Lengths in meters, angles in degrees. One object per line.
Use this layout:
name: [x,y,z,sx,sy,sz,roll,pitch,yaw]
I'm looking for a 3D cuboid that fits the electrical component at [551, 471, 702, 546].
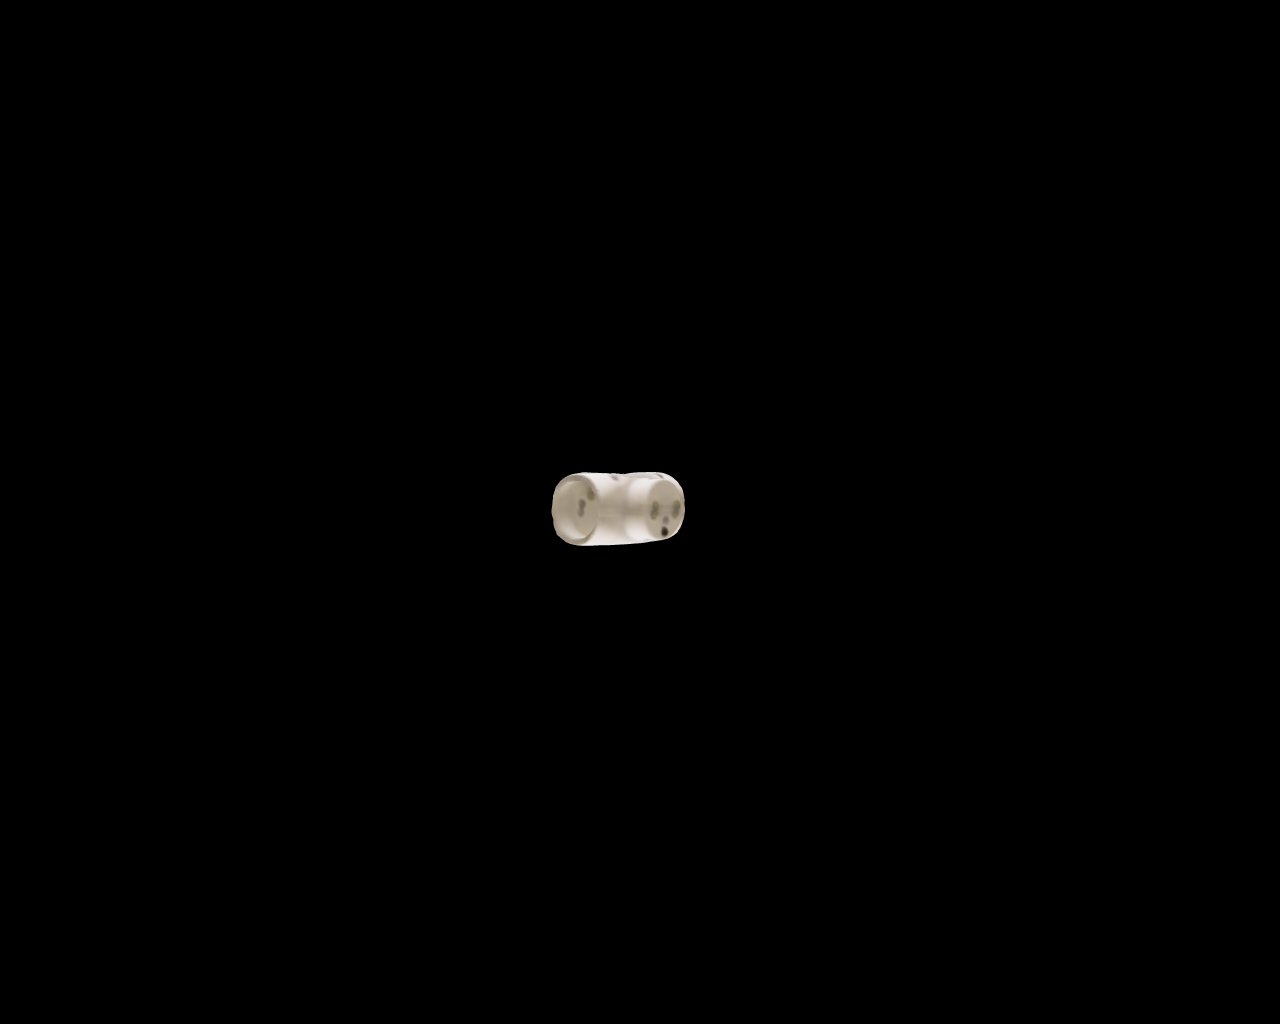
electrical component: [0.001,-0.003,0.650,0.079,0.044,0.077,2,3,43]
